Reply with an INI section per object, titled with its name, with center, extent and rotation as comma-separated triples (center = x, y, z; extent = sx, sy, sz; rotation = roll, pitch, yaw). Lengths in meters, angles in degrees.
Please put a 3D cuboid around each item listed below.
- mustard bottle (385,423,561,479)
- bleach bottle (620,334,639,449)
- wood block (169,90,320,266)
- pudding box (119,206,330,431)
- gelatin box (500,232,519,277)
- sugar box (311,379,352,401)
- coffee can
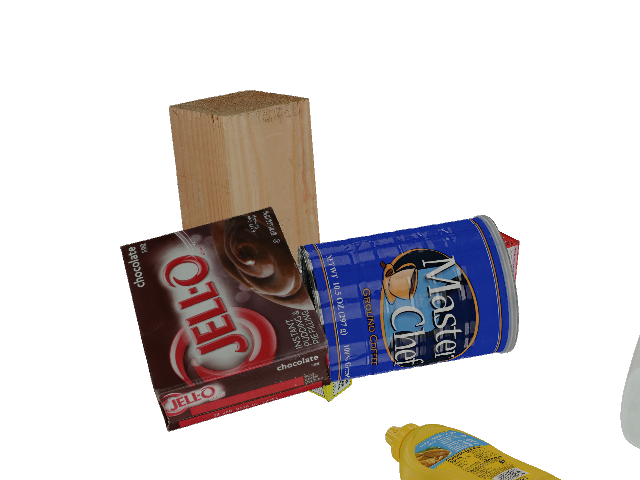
[mustard bottle]
center = 0.132, 0.219, 1.006
extent = 0.096, 0.058, 0.192
rotation = -14, 24, -37
[bleach bottle]
center = 0.274, 0.066, 0.727
extent = 0.103, 0.068, 0.250
rotation = 11, 23, 22
[wood block]
center = -0.062, -0.019, 0.930
extent = 0.090, 0.206, 0.091
rotation = -18, 22, -36
[pudding box]
center = -0.053, 0.039, 0.574
extent = 0.090, 0.039, 0.113
rotation = -15, 43, -10
[gelatin box]
center = 0.199, 0.029, 1.277
extent = 0.030, 0.089, 0.073
rotation = -18, 32, -31
[sugar box]
center = -0.047, 0.097, 1.149
extent = 0.176, 0.093, 0.048
rotation = 23, 38, 35
[coffee can]
center = 0.061, 0.043, 0.778
extent = 0.140, 0.103, 0.103
rotation = -9, 1, -6
